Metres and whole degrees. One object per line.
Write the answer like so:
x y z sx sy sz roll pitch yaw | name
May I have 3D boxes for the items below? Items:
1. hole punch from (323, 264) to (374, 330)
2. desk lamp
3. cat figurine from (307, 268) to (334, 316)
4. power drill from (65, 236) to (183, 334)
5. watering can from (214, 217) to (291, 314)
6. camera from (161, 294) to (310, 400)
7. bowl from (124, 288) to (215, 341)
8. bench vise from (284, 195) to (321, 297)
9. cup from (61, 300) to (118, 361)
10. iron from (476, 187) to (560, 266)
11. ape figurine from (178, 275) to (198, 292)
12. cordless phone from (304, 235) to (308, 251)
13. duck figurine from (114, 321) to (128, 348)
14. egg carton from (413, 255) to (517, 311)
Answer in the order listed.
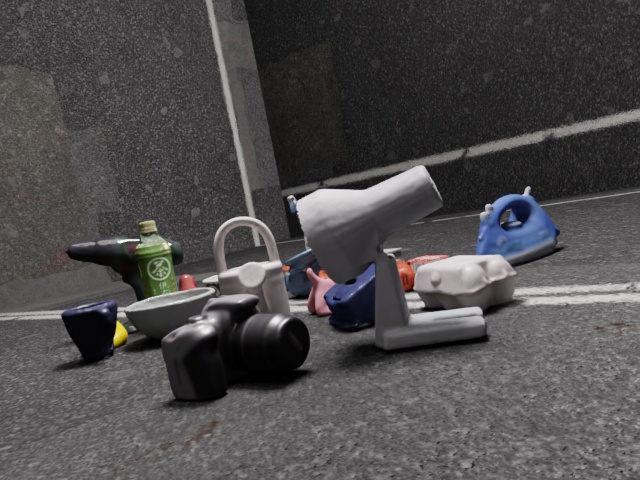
0.058 0.081 0.879 0.101 0.091 0.108 -12 4 -18 | hole punch
0.087 0.023 0.720 0.203 0.213 0.118 -10 4 12 | desk lamp
0.032 0.064 1.022 0.128 0.118 0.067 -13 4 -28 | cat figurine
-0.400 0.088 1.221 0.230 0.208 0.075 -13 4 -23 | power drill
-0.100 0.060 0.860 0.101 0.194 0.172 -13 4 -30 | watering can
-0.093 0.118 0.679 0.136 0.101 0.144 -8 5 36 | camera
-0.269 0.142 1.055 0.167 0.075 0.167 -11 4 1 | bowl
0.013 0.003 1.212 0.207 0.220 0.121 -10 4 8 | bench vise
-0.380 0.158 0.980 0.092 0.095 0.117 -14 5 -43 | cup
0.383 -0.026 1.172 0.259 0.141 0.118 -14 5 -42 | iron
-0.292 0.122 1.291 0.077 0.092 0.076 -10 4 17 | ape figurine
0.026 0.014 1.288 0.147 0.185 0.094 -9 4 28 | cordless phone
-0.410 0.162 1.077 0.077 0.086 0.105 -10 4 11 | duck figurine
0.212 0.064 0.856 0.107 0.069 0.150 -13 4 -28 | egg carton
